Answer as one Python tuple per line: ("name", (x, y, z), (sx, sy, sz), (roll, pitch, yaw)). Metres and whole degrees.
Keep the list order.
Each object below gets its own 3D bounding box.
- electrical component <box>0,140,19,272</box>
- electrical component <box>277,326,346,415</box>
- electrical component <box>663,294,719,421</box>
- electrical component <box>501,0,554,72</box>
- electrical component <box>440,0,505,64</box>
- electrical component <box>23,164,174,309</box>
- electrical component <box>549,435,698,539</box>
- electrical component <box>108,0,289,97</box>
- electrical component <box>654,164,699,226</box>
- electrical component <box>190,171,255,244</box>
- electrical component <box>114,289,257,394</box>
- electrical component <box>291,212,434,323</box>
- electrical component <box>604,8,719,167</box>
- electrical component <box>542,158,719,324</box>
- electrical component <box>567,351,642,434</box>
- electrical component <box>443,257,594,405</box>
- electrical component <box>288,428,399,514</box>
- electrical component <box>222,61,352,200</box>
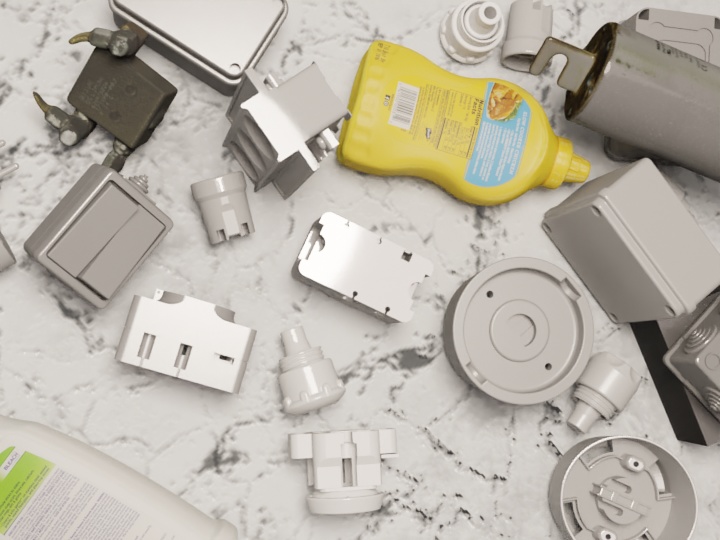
("electrical component", (-0.276, -0.064, 0.751), (0.074, 0.052, 0.138), (-30, 92, -11))
("electrical component", (-0.041, 0.073, 0.791), (0.048, 0.048, 0.062), (-18, 83, -11))
("electrical component", (0.291, 0.066, 0.796), (0.099, 0.048, 0.099), (46, 81, -5))
("electrical component", (0.132, -0.184, 0.842), (0.040, 0.040, 0.046), (9, 80, -10))
("electrical component", (0.090, -0.187, 0.822), (0.048, 0.062, 0.048), (1, 86, -11))
("electrical component", (-0.178, -0.029, 0.753), (0.062, 0.061, 0.096), (43, 80, -27))
("electrical component", (0.196, 0.174, 0.817), (0.099, 0.064, 0.099), (1, 86, -11))
("electrical component", (-0.118, -0.189, 0.786), (0.113, 0.057, 0.078), (32, 81, -7))
("electrical component", (0.241, -0.048, 0.852), (0.078, 0.040, 0.040), (45, 80, -5))
("electrical component", (-0.099, -0.046, 0.790), (0.040, 0.040, 0.046), (-16, 95, -11))
("electrical component", (-0.124, 0.049, 0.772), (0.089, 0.050, 0.055), (17, 83, -8))
("electrical component", (0.000, 0.000, 0.796), (0.089, 0.056, 0.050), (26, 82, -8))
("electrical component", (0.239, -0.142, 0.849), (0.078, 0.057, 0.113), (5, 86, -10))
("electrical component", (0.205, -0.019, 0.809), (0.056, 0.109, 0.108), (-38, 93, -14))
("electrical component", (0.184, 0.097, 0.831), (0.043, 0.043, 0.062), (38, 82, -6))
("electrical component", (0.114, 0.046, 0.812), (0.108, 0.060, 0.108), (1, 86, -10))
("electrical component", (-0.012, 0.146, 0.784), (0.078, 0.058, 0.057), (-2, 84, -11))
("electrical component", (-0.053, -0.100, 0.760), (0.063, 0.121, 0.078), (-35, 93, -14))
